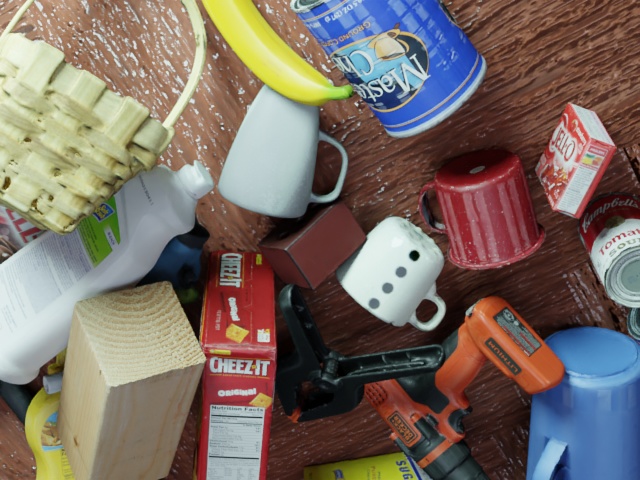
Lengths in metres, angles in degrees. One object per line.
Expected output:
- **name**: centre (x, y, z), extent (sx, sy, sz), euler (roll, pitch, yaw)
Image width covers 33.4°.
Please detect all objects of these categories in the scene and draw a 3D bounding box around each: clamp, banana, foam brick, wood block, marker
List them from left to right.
- **clamp**: centre (-0.344, 0.138, 1.083), extent (0.120, 0.039, 0.171), euler (-5, 116, -5)
- **marker**: centre (-0.214, 0.129, 1.062), extent (0.120, 0.020, 0.020), euler (-13, 124, -29)
- **wood block**: centre (-0.177, 0.140, 0.968), extent (0.090, 0.091, 0.206), euler (-13, 147, -28)
- **banana**: centre (-0.051, -0.178, 0.891), extent (0.198, 0.037, 0.070), euler (47, 133, 1)
- **foam brick**: centre (-0.006, 0.001, 0.985), extent (0.078, 0.053, 0.051), euler (-44, 115, -23)
- **clamp**: centre (0.019, 0.128, 1.039), extent (0.164, 0.036, 0.210), euler (20, 142, -2)

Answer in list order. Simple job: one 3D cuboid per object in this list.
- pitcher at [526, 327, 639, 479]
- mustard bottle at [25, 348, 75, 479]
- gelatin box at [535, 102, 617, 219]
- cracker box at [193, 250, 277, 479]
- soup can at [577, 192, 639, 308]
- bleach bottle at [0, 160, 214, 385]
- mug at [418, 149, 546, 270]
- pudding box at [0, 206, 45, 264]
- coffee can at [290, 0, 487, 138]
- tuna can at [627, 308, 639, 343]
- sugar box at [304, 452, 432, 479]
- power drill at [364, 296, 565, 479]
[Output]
- **pitcher**: centre (0.268, 0.220, 1.088), extent (0.145, 0.149, 0.243), euler (-5, 116, 2)
- **mustard bottle**: centre (-0.250, 0.200, 1.086), extent (0.096, 0.058, 0.191), euler (-7, 98, -31)
- **gelatin box**: centre (0.225, -0.072, 0.949), extent (0.030, 0.089, 0.073), euler (18, 117, -10)
- **cracker box**: centre (-0.082, 0.141, 1.019), extent (0.072, 0.164, 0.214), euler (2, 120, -5)
- **soup can**: centre (0.284, 0.009, 0.989), extent (0.068, 0.102, 0.068), euler (0, 120, -1)
- **bleach bottle**: centre (-0.197, 0.019, 0.945), extent (0.251, 0.103, 0.068), euler (-35, 154, 11)
- **mug**: centre (0.142, -0.031, 0.979), extent (0.117, 0.093, 0.081), euler (3, 122, 40)
- **pudding box**: centre (-0.277, -0.012, 0.998), extent (0.090, 0.039, 0.113), euler (-14, 120, 5)
- **coffee can**: centre (0.058, -0.170, 0.882), extent (0.103, 0.103, 0.140), euler (-34, 115, 16)
- **tuna can**: centre (0.340, 0.070, 1.035), extent (0.033, 0.086, 0.086), euler (35, 113, -17)
- **sugar box**: centre (0.072, 0.272, 1.139), extent (0.176, 0.093, 0.048), euler (-12, 119, 4)
- **power drill**: centre (0.148, 0.160, 1.041), extent (0.184, 0.057, 0.188), euler (48, 123, 9)
